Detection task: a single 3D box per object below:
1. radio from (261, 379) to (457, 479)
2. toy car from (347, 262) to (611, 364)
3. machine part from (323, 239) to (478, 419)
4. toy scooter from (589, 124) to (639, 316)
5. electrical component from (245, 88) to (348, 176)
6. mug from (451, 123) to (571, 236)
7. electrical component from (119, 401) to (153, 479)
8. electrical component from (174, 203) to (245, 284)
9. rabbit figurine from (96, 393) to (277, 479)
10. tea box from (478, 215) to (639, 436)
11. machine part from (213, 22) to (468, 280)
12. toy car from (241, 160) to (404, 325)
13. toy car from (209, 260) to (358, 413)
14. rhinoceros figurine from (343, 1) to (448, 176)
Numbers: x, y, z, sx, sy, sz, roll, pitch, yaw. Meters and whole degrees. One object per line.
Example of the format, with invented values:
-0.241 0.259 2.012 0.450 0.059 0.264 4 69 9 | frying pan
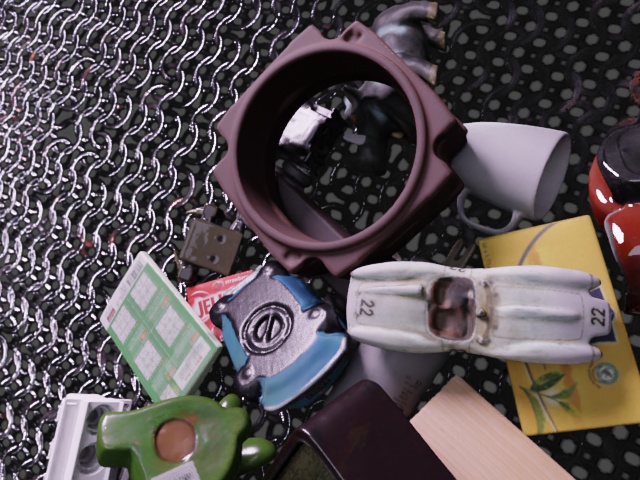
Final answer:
0.021 0.219 0.426 0.073 0.229 0.131 -28 65 -34 | radio
0.120 0.056 0.429 0.202 0.056 0.073 1 79 17 | toy car
0.077 0.105 0.503 0.079 0.079 0.243 32 89 24 | machine part
0.265 0.007 0.421 0.075 0.135 0.184 -14 53 22 | toy scooter
-0.037 -0.132 0.620 0.119 0.047 0.075 26 87 25 | electrical component
0.167 -0.061 0.514 0.107 0.080 0.109 26 93 35 | mug
-0.193 0.233 0.605 0.063 0.021 0.094 14 81 23 | electrical component
-0.130 0.004 0.628 0.078 0.045 0.102 14 84 -5 | electrical component
-0.133 0.216 0.529 0.159 0.170 0.121 -27 64 -32 | rabbit figurine
0.205 0.075 0.466 0.098 0.068 0.169 -16 71 18 | tea box
0.016 -0.078 0.499 0.201 0.087 0.201 -43 71 14 | machine part
-0.001 -0.002 0.573 0.202 0.053 0.089 44 105 20 | toy car
-0.032 0.100 0.520 0.109 0.102 0.162 -40 43 -7 | toy car
0.077 -0.162 0.571 0.112 0.073 0.190 6 79 21 | rhinoceros figurine
